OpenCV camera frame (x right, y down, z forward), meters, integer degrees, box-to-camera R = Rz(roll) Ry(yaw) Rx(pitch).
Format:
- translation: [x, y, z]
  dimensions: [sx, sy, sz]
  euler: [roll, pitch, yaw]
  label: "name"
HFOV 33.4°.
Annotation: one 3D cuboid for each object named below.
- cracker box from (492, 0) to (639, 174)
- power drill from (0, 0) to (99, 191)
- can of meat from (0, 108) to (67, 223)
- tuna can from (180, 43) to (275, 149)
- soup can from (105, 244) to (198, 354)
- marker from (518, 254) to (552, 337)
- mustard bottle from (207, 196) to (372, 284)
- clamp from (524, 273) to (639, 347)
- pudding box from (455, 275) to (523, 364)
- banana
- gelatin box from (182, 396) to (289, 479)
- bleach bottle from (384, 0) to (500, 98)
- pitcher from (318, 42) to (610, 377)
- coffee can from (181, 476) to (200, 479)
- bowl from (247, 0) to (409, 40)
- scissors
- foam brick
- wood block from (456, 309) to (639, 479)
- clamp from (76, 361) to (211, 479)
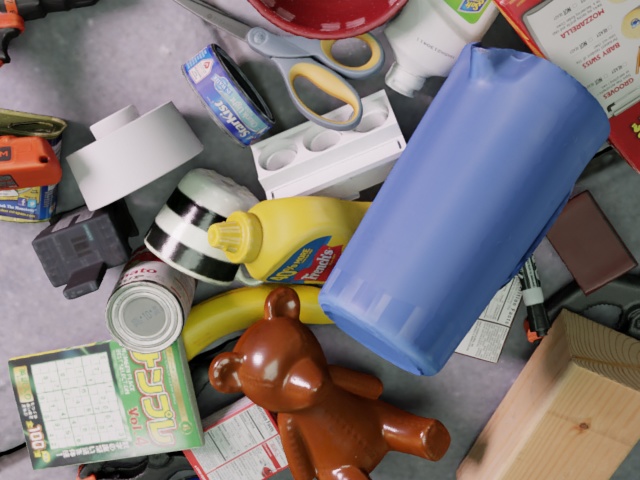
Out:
- translation: [0.248, -0.180, 0.834]
  dimensions: [0.164, 0.072, 0.213]
  euler: [-41, 124, 13]
  label: "cracker box"
- translation: [-0.252, -0.135, 0.849]
  dimensions: [0.184, 0.057, 0.187]
  euler: [-8, 76, -3]
  label: "power drill"
- translation: [-0.272, -0.064, 0.909]
  dimensions: [0.102, 0.057, 0.084]
  euler: [9, 110, -3]
  label: "can of meat"
- translation: [-0.074, -0.119, 0.875]
  dimensions: [0.034, 0.086, 0.086]
  euler: [-37, 105, 8]
  label: "tuna can"
- translation: [-0.144, 0.049, 0.922]
  dimensions: [0.068, 0.102, 0.068]
  euler: [0, 109, 0]
  label: "soup can"
- translation: [0.179, 0.024, 0.925]
  dimensions: [0.020, 0.020, 0.121]
  euler: [-13, 82, 4]
  label: "marker"
- translation: [-0.006, 0.001, 0.875]
  dimensions: [0.191, 0.058, 0.096]
  euler: [4, 150, -36]
  label: "mustard bottle"
- translation: [0.294, 0.076, 0.966]
  dimensions: [0.210, 0.036, 0.164]
  euler: [-15, 107, 7]
  label: "clamp"
- translation: [0.121, 0.053, 0.958]
  dimensions: [0.113, 0.039, 0.090]
  euler: [16, 105, -8]
  label: "pudding box"
- translation: [-0.071, 0.077, 0.965]
  dimensions: [0.198, 0.037, 0.069]
  euler: [-24, 104, 4]
  label: "banana"
- translation: [-0.075, 0.190, 0.980]
  dimensions: [0.089, 0.030, 0.073]
  euler: [-29, 106, 0]
  label: "gelatin box"
- translation: [0.116, -0.234, 0.851]
  dimensions: [0.102, 0.068, 0.251]
  euler: [27, 109, -6]
  label: "bleach bottle"
- translation: [0.111, -0.016, 0.824]
  dimensions: [0.149, 0.145, 0.242]
  euler: [34, 80, -2]
  label: "pitcher"
- translation: [-0.115, 0.298, 0.985]
  dimensions: [0.103, 0.140, 0.103]
  euler: [0, 108, 0]
  label: "coffee can"
- translation: [0.009, -0.240, 0.844]
  dimensions: [0.162, 0.055, 0.162]
  euler: [2, 103, 7]
  label: "bowl"
- translation: [-0.031, -0.173, 0.877]
  dimensions: [0.096, 0.016, 0.202]
  euler: [-44, 81, -8]
  label: "scissors"
- translation: [0.230, 0.004, 0.920]
  dimensions: [0.051, 0.053, 0.078]
  euler: [-34, 78, 9]
  label: "foam brick"
- translation: [0.209, 0.179, 0.954]
  dimensions: [0.090, 0.090, 0.206]
  euler: [23, 118, -7]
  label: "wood block"
- translation: [-0.143, 0.200, 1.007]
  dimensions: [0.171, 0.039, 0.120]
  euler: [-30, 101, 7]
  label: "clamp"
